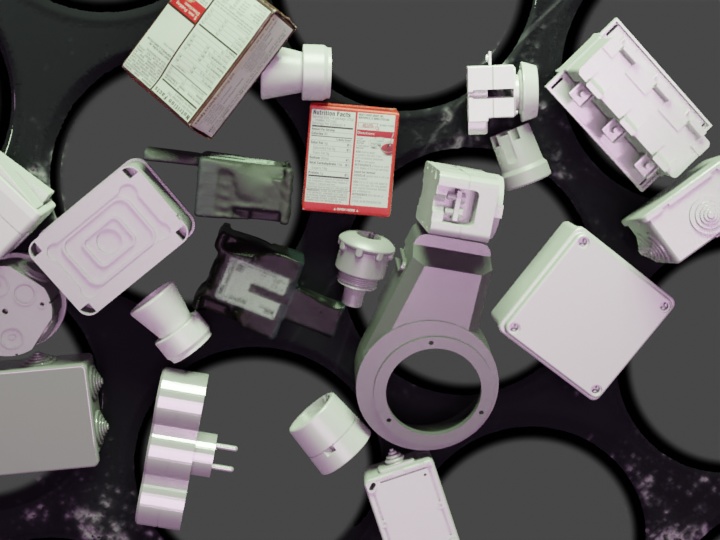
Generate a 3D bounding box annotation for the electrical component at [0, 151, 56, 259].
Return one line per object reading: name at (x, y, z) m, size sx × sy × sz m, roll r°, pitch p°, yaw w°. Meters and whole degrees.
electrical component at (-0.295, -0.064, 0.850) m, size 0.061 × 0.061 × 0.096 m, roll -44°, pitch 101°, yaw 5°

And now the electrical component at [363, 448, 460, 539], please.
electrical component at (0.042, 0.197, 0.930) m, size 0.062 × 0.061 × 0.096 m, roll -18°, pitch 94°, yaw 0°

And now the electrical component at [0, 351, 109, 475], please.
electrical component at (-0.263, 0.118, 0.895) m, size 0.100 × 0.048 × 0.099 m, roll -5°, pitch 102°, yaw -3°

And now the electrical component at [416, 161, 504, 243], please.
electrical component at (0.081, -0.055, 0.864) m, size 0.056 × 0.089 × 0.050 m, roll 9°, pitch 100°, yaw -6°

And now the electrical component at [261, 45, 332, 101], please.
electrical component at (-0.051, -0.158, 0.857) m, size 0.055 × 0.045 × 0.045 m, roll 1°, pitch 101°, yaw -5°

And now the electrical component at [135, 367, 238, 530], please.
electrical component at (-0.141, 0.154, 0.909) m, size 0.074 × 0.052 × 0.138 m, roll 11°, pitch 100°, yaw -6°

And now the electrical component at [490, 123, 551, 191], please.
electrical component at (0.131, -0.094, 0.886) m, size 0.040 × 0.040 × 0.046 m, roll -22°, pitch 96°, yaw 0°

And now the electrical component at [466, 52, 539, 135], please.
electrical component at (0.115, -0.144, 0.872) m, size 0.055 × 0.048 × 0.066 m, roll -1°, pitch 101°, yaw 4°

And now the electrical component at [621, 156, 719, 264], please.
electrical component at (0.270, -0.048, 0.876) m, size 0.100 × 0.100 × 0.048 m, roll -36°, pitch 89°, yaw 3°

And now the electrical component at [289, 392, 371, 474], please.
electrical component at (-0.027, 0.138, 0.914) m, size 0.055 × 0.055 × 0.047 m, roll -40°, pitch 98°, yaw 4°

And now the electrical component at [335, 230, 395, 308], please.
electrical component at (0.000, 0.000, 0.893) m, size 0.048 × 0.048 × 0.062 m, roll 13°, pitch 106°, yaw -6°

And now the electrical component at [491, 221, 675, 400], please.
electrical component at (0.186, 0.033, 0.906) m, size 0.109 × 0.056 × 0.108 m, roll 37°, pitch 97°, yaw -10°

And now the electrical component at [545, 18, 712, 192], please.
electrical component at (0.222, -0.132, 0.872) m, size 0.079 × 0.063 × 0.121 m, roll -44°, pitch 101°, yaw 5°

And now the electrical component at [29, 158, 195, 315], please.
electrical component at (-0.198, -0.028, 0.867) m, size 0.113 × 0.057 × 0.078 m, roll -39°, pitch 101°, yaw 4°

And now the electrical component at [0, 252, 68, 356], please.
electrical component at (-0.283, 0.028, 0.875) m, size 0.080 × 0.051 × 0.080 m, roll -1°, pitch 101°, yaw -4°

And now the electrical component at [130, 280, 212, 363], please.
electrical component at (-0.156, 0.043, 0.890) m, size 0.045 × 0.045 × 0.055 m, roll -36°, pitch 102°, yaw 3°
